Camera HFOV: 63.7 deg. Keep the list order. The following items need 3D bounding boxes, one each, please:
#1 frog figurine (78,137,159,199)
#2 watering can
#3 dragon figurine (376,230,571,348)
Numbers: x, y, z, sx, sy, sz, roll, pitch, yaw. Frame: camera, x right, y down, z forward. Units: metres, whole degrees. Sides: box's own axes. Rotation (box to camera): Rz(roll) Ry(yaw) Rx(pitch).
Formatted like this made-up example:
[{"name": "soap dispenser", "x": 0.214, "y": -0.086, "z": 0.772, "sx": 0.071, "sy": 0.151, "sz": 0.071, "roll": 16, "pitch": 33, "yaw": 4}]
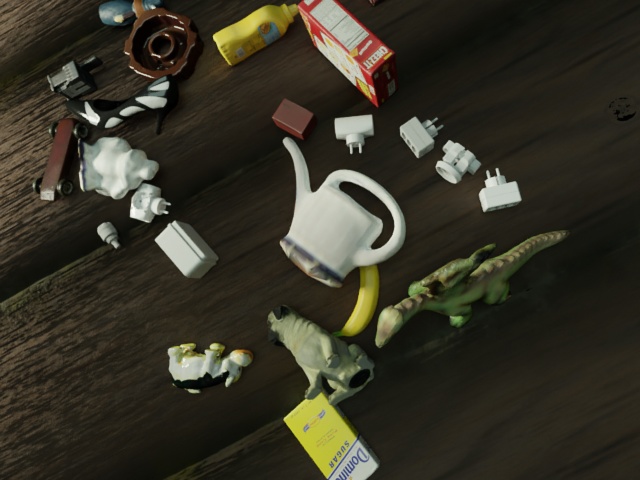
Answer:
[{"name": "frog figurine", "x": -0.428, "y": -0.159, "z": 1.119, "sx": 0.159, "sy": 0.120, "sz": 0.140, "roll": -4, "pitch": 65, "yaw": -7}, {"name": "watering can", "x": 0.003, "y": -0.052, "z": 1.029, "sx": 0.351, "sy": 0.103, "sz": 0.224, "roll": 36, "pitch": 89, "yaw": 27}, {"name": "dragon figurine", "x": 0.268, "y": 0.064, "z": 0.891, "sx": 0.409, "sy": 0.240, "sz": 0.124, "roll": -33, "pitch": 73, "yaw": 5}]
